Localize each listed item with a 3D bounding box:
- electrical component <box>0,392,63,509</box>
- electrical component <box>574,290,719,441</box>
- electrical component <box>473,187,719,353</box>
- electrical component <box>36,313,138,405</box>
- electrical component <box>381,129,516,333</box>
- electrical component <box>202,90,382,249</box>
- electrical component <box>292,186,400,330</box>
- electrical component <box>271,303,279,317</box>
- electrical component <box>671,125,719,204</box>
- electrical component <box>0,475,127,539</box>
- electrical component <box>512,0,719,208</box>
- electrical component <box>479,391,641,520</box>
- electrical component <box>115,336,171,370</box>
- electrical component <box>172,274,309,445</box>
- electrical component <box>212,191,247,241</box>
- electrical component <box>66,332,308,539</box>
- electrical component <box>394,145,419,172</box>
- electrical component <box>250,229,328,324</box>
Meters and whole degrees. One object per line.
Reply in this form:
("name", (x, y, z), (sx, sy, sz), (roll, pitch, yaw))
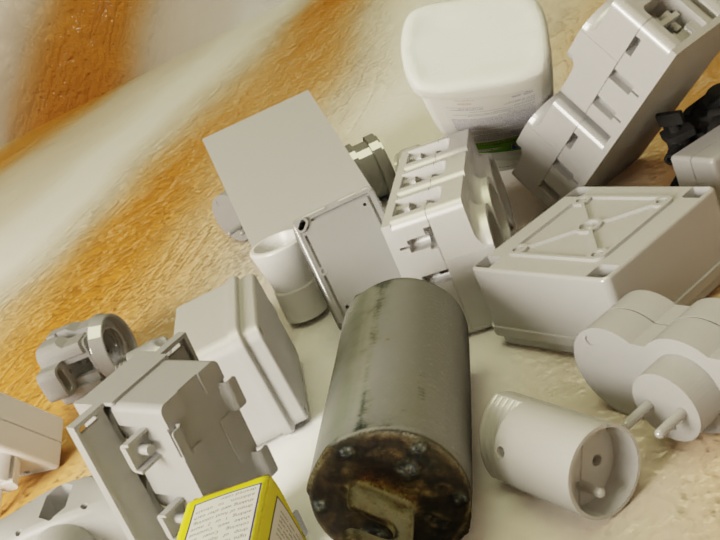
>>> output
("electrical component", (-0.250, 0.129, 0.730), (0.047, 0.083, 0.075), (-15, 60, 23))
("electrical component", (0.151, 0.053, 0.493), (0.074, 0.052, 0.138), (-35, 23, -27))
("electrical component", (0.143, -0.002, 0.633), (0.109, 0.056, 0.109), (-35, 23, -29))
("electrical component", (-0.213, 0.068, 0.853), (0.057, 0.058, 0.078), (-21, 20, 16))
("electrical component", (0.067, -0.028, 0.735), (0.062, 0.089, 0.150), (-18, 21, 15))
("electrical component", (-0.054, -0.064, 0.918), (0.105, 0.060, 0.186), (-26, 43, -4))
("electrical component", (0.000, 0.000, 0.755), (0.062, 0.096, 0.061), (-25, -7, -4))
("electrical component", (-0.093, 0.041, 0.792), (0.055, 0.055, 0.047), (-32, 18, -22))
("electrical component", (0.259, -0.068, 0.683), (0.083, 0.047, 0.076), (-31, 22, -20))
("electrical component", (-0.162, 0.155, 0.597), (0.077, 0.043, 0.079), (-22, 20, 4))
("electrical component", (0.183, -0.129, 0.748), (0.105, 0.060, 0.186), (-36, -16, -30))
("electrical component", (0.086, 0.084, 0.502), (0.043, 0.043, 0.081), (-33, 22, -24))
("electrical component", (-0.160, 0.079, 0.784), (0.062, 0.043, 0.043), (-28, 20, -6))
("electrical component", (-0.077, 0.059, 0.694), (0.057, 0.078, 0.113), (-26, 20, 2))
("electrical component", (-0.095, -0.052, 1.026), (0.138, 0.052, 0.074), (-1, 30, 46))
("electrical component", (-0.078, 0.102, 0.523), (0.063, 0.121, 0.079), (-3, 29, 39))
("electrical component", (0.064, -0.094, 0.967), (0.055, 0.045, 0.045), (-17, 21, 20))
("electrical component", (-0.050, 0.007, 0.811), (0.044, 0.065, 0.044), (-20, 20, 8))
